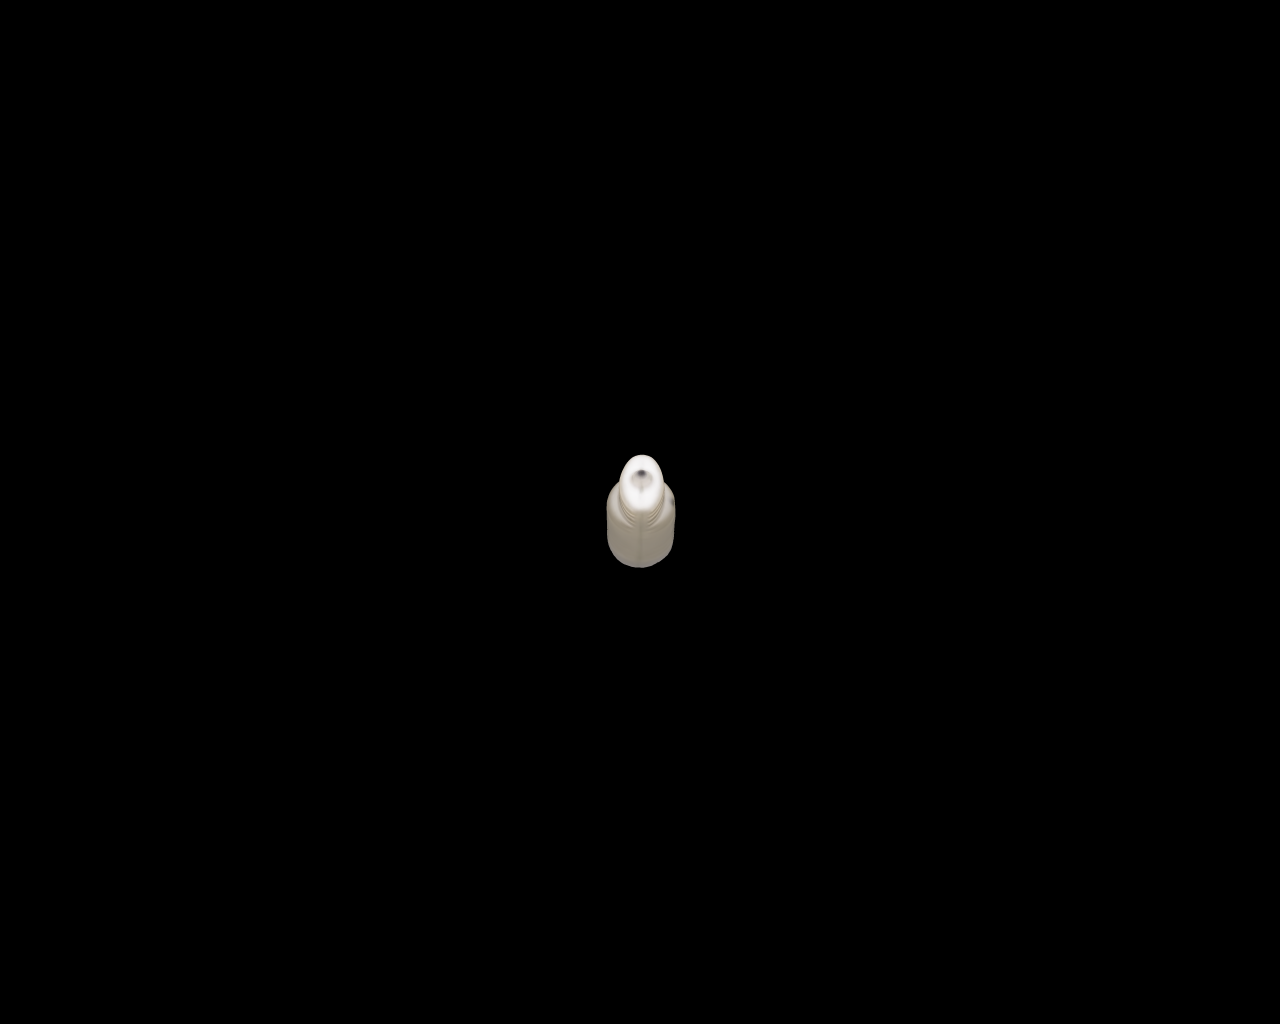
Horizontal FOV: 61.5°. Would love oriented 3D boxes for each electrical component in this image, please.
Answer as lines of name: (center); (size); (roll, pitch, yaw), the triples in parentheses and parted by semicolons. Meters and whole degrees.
electrical component: (0.001, -0.003, 0.650); (0.043, 0.043, 0.080); (0, -32, 0)
